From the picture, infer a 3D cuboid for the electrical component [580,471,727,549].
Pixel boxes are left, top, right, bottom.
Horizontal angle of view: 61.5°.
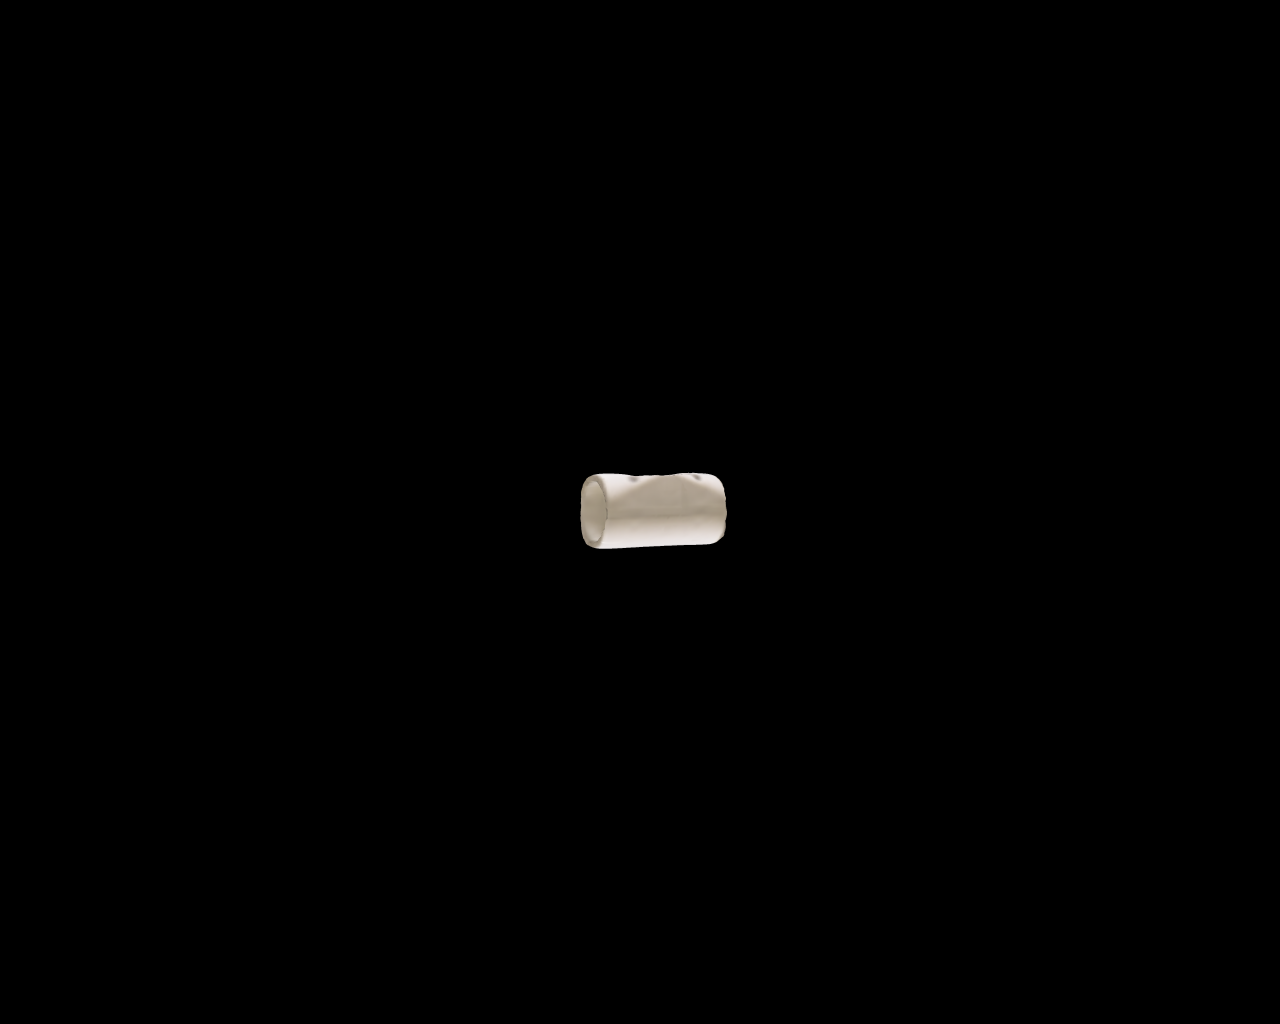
[{"bbox_3d":[0.001,-0.003,0.650,0.077,0.044,0.079,-2,4,-23],"label":"electrical component"}]
